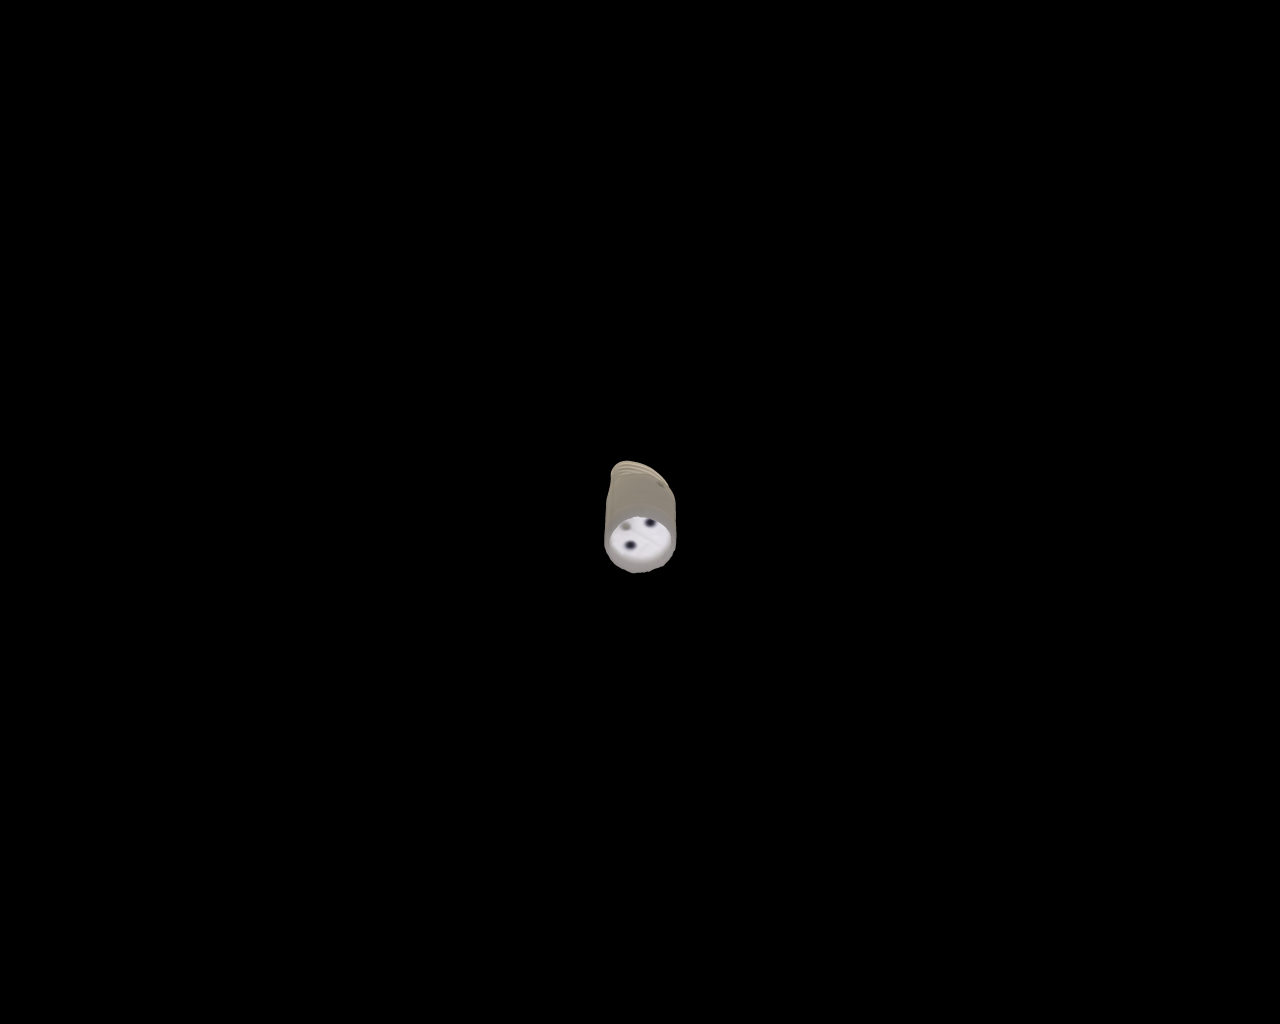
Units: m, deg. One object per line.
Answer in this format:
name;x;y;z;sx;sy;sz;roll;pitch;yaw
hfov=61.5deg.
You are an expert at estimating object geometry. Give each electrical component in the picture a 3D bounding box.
electrical component;0.001;-0.003;0.650;0.043;0.043;0.081;0;34;0
